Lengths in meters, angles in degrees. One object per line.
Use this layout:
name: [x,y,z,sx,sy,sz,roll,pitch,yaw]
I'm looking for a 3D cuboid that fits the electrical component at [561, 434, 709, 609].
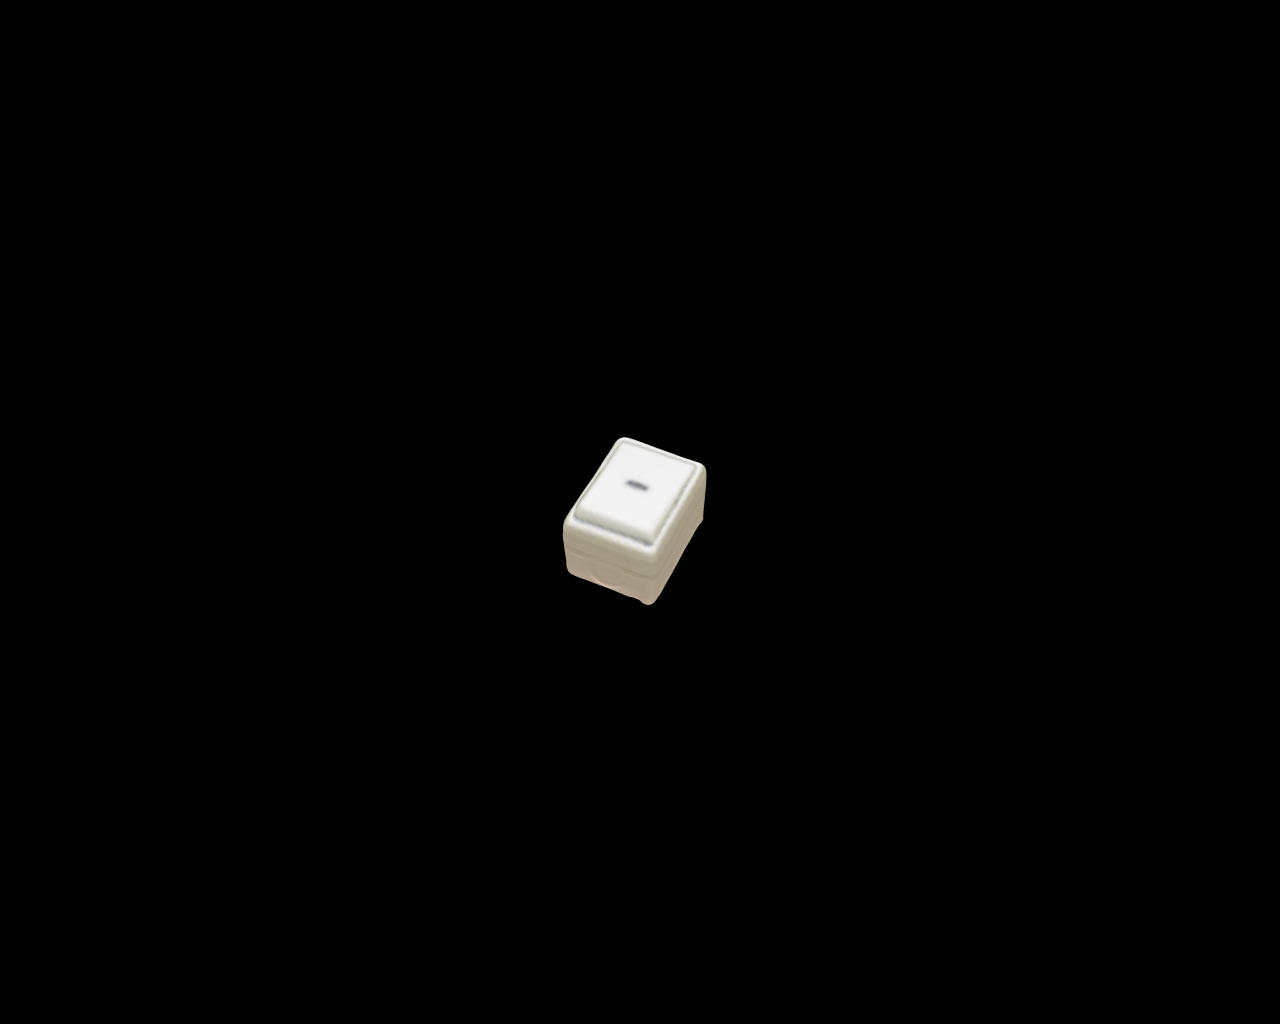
electrical component: [0.001,-0.003,0.650,0.062,0.096,0.061,21,-36,16]
